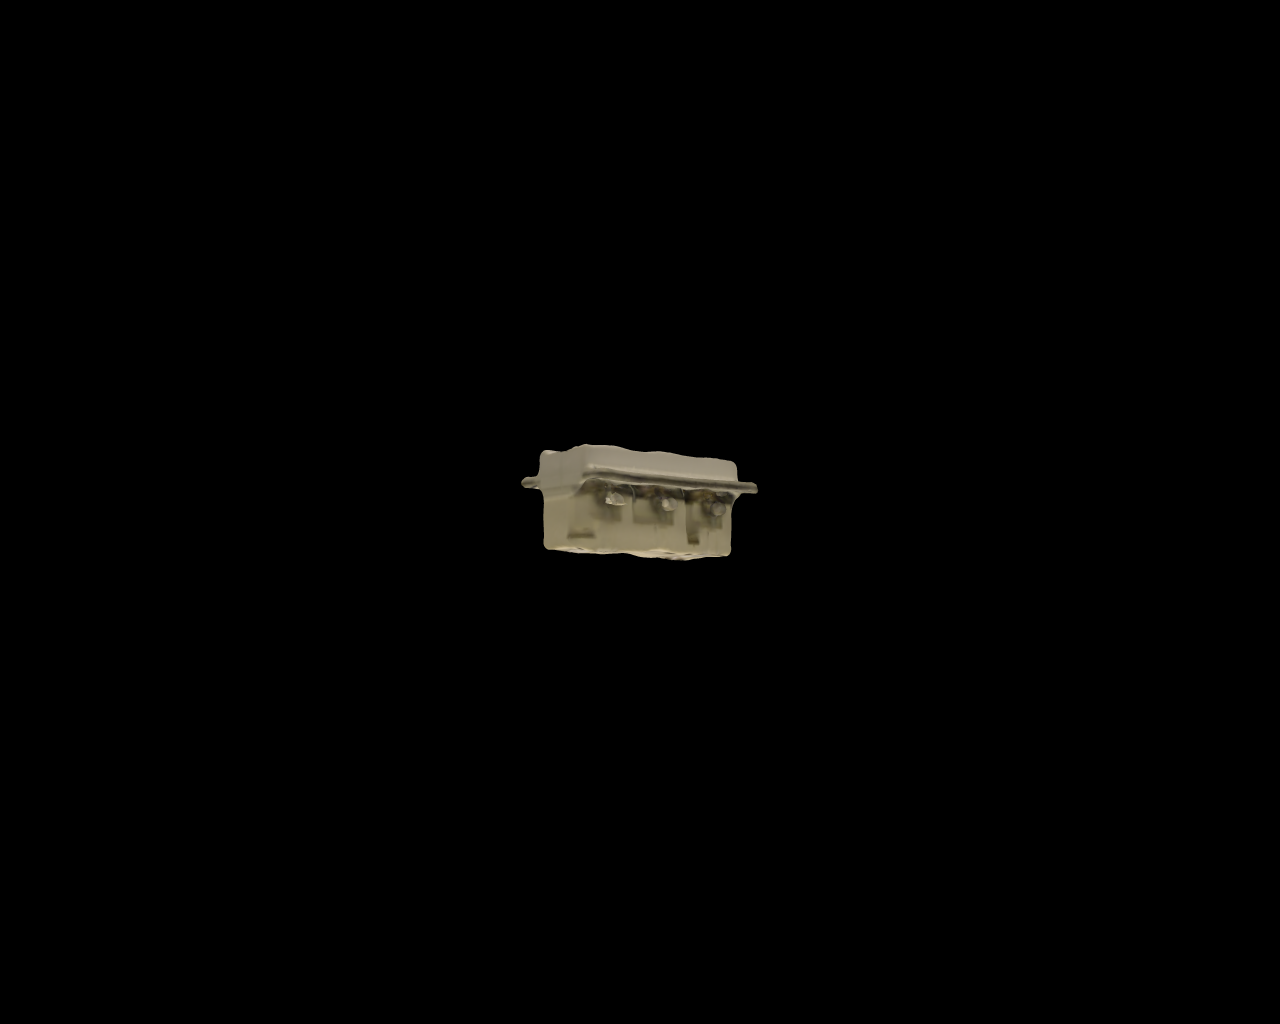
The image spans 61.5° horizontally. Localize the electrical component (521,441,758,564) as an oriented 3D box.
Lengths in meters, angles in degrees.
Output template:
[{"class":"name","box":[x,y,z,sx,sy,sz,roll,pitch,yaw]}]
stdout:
[{"class":"electrical component","box":[0.001,-0.003,0.650,0.121,0.063,0.078,5,-8,-40]}]
